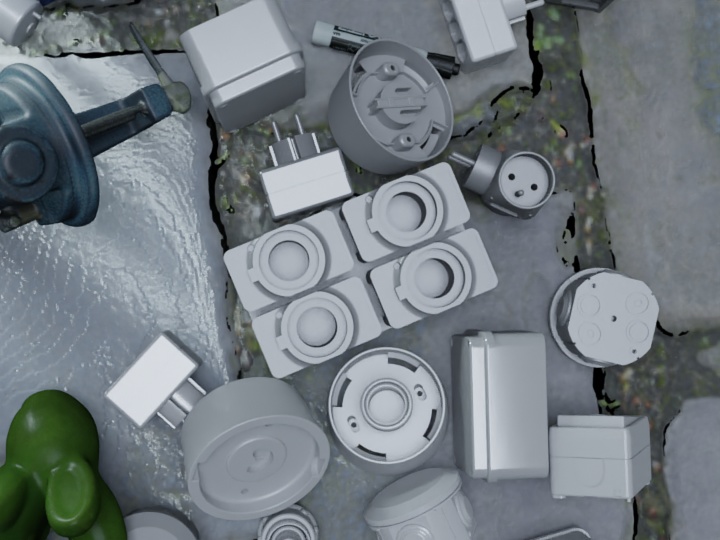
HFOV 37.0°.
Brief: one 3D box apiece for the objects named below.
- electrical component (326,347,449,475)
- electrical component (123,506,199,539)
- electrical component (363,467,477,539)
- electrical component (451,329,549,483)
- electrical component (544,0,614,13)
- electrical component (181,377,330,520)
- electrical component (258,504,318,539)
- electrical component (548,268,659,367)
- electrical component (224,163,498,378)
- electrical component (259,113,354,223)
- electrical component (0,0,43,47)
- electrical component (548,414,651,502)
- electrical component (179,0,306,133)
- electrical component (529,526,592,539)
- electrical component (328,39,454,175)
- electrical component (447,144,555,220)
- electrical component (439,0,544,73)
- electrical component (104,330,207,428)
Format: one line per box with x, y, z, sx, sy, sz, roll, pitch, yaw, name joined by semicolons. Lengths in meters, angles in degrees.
0.022;0.110;0.845;0.099;0.064;0.099;0;76;2;electrical component
-0.160;0.221;0.824;0.080;0.051;0.080;0;89;-4;electrical component
0.047;0.189;0.826;0.080;0.080;0.051;-25;96;-4;electrical component
0.106;0.103;0.832;0.057;0.078;0.113;-1;89;-7;electrical component
0.185;-0.309;0.833;0.060;0.105;0.186;9;88;-4;electrical component
-0.083;0.129;0.811;0.108;0.060;0.108;-13;130;-15;electrical component
-0.055;0.208;0.826;0.048;0.062;0.048;0;89;-4;electrical component
0.194;0.038;0.853;0.080;0.051;0.080;0;89;-4;electrical component
0.000;0.000;0.836;0.186;0.060;0.105;-23;90;-4;electrical component
-0.048;-0.083;0.841;0.066;0.047;0.076;-18;90;-4;electrical component
-0.283;-0.206;0.830;0.078;0.040;0.040;35;87;-2;electrical component
0.188;0.139;0.833;0.062;0.096;0.061;-2;89;25;electrical component
-0.084;-0.151;0.807;0.078;0.113;0.057;-26;88;-4;electrical component
0.159;0.267;0.843;0.078;0.057;0.113;-15;90;-4;electrical component
0.025;-0.124;0.828;0.099;0.064;0.099;6;73;-22;electrical component
0.105;-0.073;0.836;0.079;0.077;0.043;24;88;-3;electrical component
0.108;-0.210;0.854;0.076;0.047;0.083;-19;90;-4;electrical component
-0.145;0.096;0.830;0.077;0.047;0.065;43;87;-3;electrical component
